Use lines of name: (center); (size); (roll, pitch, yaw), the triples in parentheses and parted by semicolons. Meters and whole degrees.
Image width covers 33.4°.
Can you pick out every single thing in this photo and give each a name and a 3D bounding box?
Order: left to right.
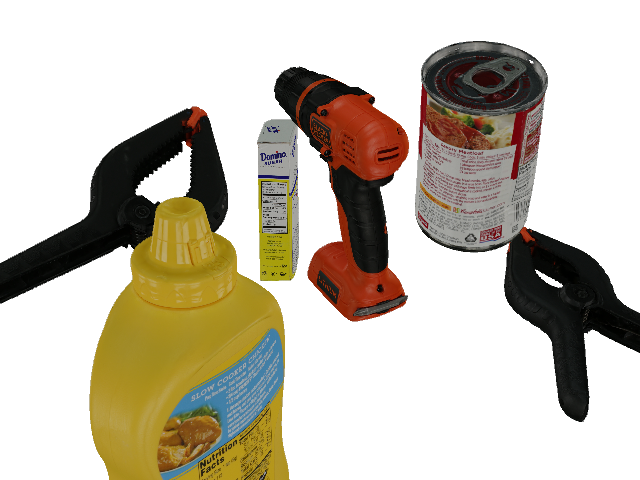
clamp: (-0.112, -0.002, 0.715); (0.164, 0.209, 0.036); (26, -32, 7)
mustard bottle: (-0.053, 0.070, 0.447); (0.058, 0.192, 0.096); (22, 37, 31)
sugar box: (-0.050, -0.049, 1.277); (0.048, 0.176, 0.093); (-1, 23, 4)
power drill: (0.015, -0.041, 0.889); (0.057, 0.188, 0.185); (-17, 30, -18)
soup can: (0.089, -0.052, 0.607); (0.068, 0.102, 0.068); (-1, 43, 1)
clamp: (0.195, 0.052, 0.764); (0.120, 0.039, 0.171); (-3, 45, -20)
